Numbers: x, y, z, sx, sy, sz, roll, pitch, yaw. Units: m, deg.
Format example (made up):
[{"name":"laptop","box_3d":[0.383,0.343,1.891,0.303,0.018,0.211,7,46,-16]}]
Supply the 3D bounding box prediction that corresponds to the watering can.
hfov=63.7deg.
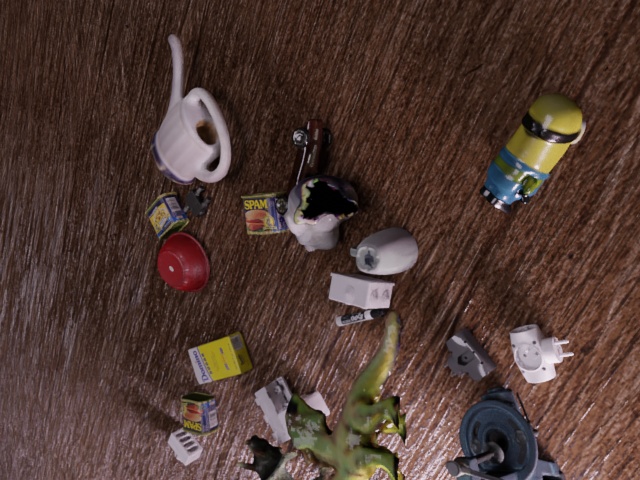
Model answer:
[{"name":"watering can","box_3d":[-0.311,-0.275,1.188,0.221,0.351,0.104,-34,-15,37]}]

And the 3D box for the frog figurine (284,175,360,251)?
[{"name":"frog figurine","box_3d":[0.003,-0.049,0.971,0.138,0.124,0.157,-28,-15,-10]}]

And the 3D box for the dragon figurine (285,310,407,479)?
[{"name":"dragon figurine","box_3d":[0.040,0.338,0.952,0.242,0.415,0.121,-3,-13,22]}]
